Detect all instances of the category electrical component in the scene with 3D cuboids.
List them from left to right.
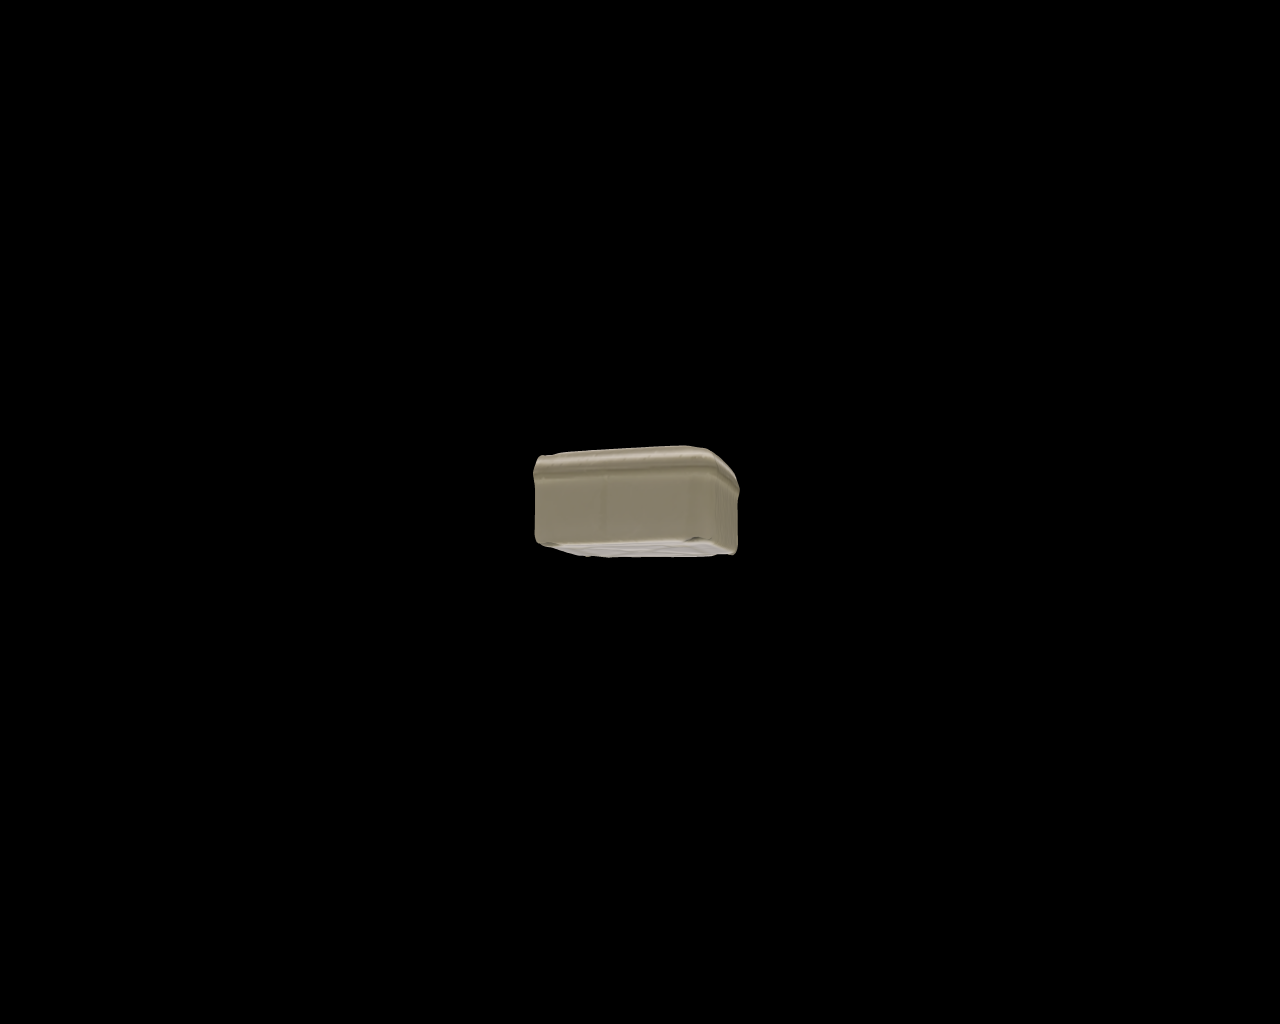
[{"bbox_3d":[0.001,-0.003,0.650,0.109,0.056,0.108,-2,-7,14],"label":"electrical component"}]
